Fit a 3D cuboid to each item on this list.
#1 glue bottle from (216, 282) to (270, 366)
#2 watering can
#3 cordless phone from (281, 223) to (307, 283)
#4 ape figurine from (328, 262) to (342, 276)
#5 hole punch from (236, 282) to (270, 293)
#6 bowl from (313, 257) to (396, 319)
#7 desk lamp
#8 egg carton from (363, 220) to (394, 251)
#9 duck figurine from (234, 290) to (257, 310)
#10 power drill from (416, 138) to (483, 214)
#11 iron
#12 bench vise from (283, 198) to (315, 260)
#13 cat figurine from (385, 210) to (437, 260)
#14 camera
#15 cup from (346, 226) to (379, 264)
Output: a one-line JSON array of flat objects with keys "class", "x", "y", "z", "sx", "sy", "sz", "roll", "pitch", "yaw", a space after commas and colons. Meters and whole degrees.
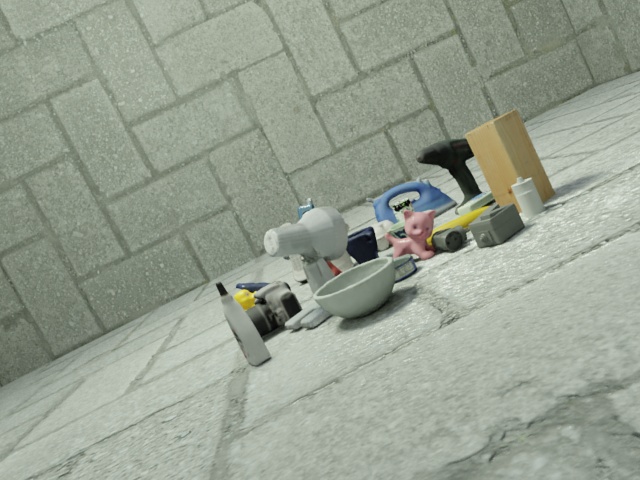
[{"class": "glue bottle", "x": -0.156, "y": 0.156, "z": 1.095, "sx": 0.037, "sy": 0.173, "sz": 0.078, "roll": -29, "pitch": 7, "yaw": -25}, {"class": "watering can", "x": 0.013, "y": 0.006, "z": 1.581, "sx": 0.100, "sy": 0.194, "sz": 0.173, "roll": -23, "pitch": 7, "yaw": 34}, {"class": "cordless phone", "x": -0.038, "y": 0.023, "z": 1.703, "sx": 0.147, "sy": 0.185, "sz": 0.094, "roll": -24, "pitch": 6, "yaw": 22}, {"class": "ape figurine", "x": 0.022, "y": 0.086, "z": 1.337, "sx": 0.076, "sy": 0.092, "sz": 0.078, "roll": -27, "pitch": 6, "yaw": 0}, {"class": "hole punch", "x": -0.189, "y": 0.151, "z": 1.707, "sx": 0.101, "sy": 0.091, "sz": 0.108, "roll": -28, "pitch": 6, "yaw": -17}, {"class": "bowl", "x": 0.075, "y": 0.099, "z": 1.066, "sx": 0.167, "sy": 0.075, "sz": 0.167, "roll": -26, "pitch": 6, "yaw": 3}, {"class": "desk lamp", "x": -0.017, "y": 0.051, "z": 1.217, "sx": 0.204, "sy": 0.213, "sz": 0.117, "roll": -32, "pitch": 8, "yaw": -40}, {"class": "egg carton", "x": 0.154, "y": -0.003, "z": 1.658, "sx": 0.150, "sy": 0.069, "sz": 0.107, "roll": -21, "pitch": 8, "yaw": 45}, {"class": "duck figurine", "x": -0.201, "y": 0.179, "z": 1.543, "sx": 0.104, "sy": 0.086, "sz": 0.077, "roll": -27, "pitch": 6, "yaw": -4}, {"class": "power drill", "x": 0.376, "y": -0.184, "z": 1.580, "sx": 0.230, "sy": 0.208, "sz": 0.075, "roll": -31, "pitch": 8, "yaw": -38}, {"class": "iron", "x": 0.274, "y": -0.114, "z": 1.752, "sx": 0.258, "sy": 0.141, "sz": 0.118, "roll": -26, "pitch": 6, "yaw": 1}, {"class": "bench vise", "x": -0.038, "y": -0.008, "z": 1.808, "sx": 0.207, "sy": 0.220, "sz": 0.121, "roll": -26, "pitch": 6, "yaw": 2}, {"class": "cat figurine", "x": 0.205, "y": -0.012, "z": 1.269, "sx": 0.127, "sy": 0.118, "sz": 0.067, "roll": -24, "pitch": 7, "yaw": 27}, {"class": "camera", "x": -0.123, "y": 0.159, "z": 1.287, "sx": 0.137, "sy": 0.101, "sz": 0.143, "roll": -29, "pitch": 6, "yaw": -20}, {"class": "cup", "x": 0.119, "y": 0.022, "z": 1.457, "sx": 0.092, "sy": 0.095, "sz": 0.117, "roll": -29, "pitch": 6, "yaw": -25}]
